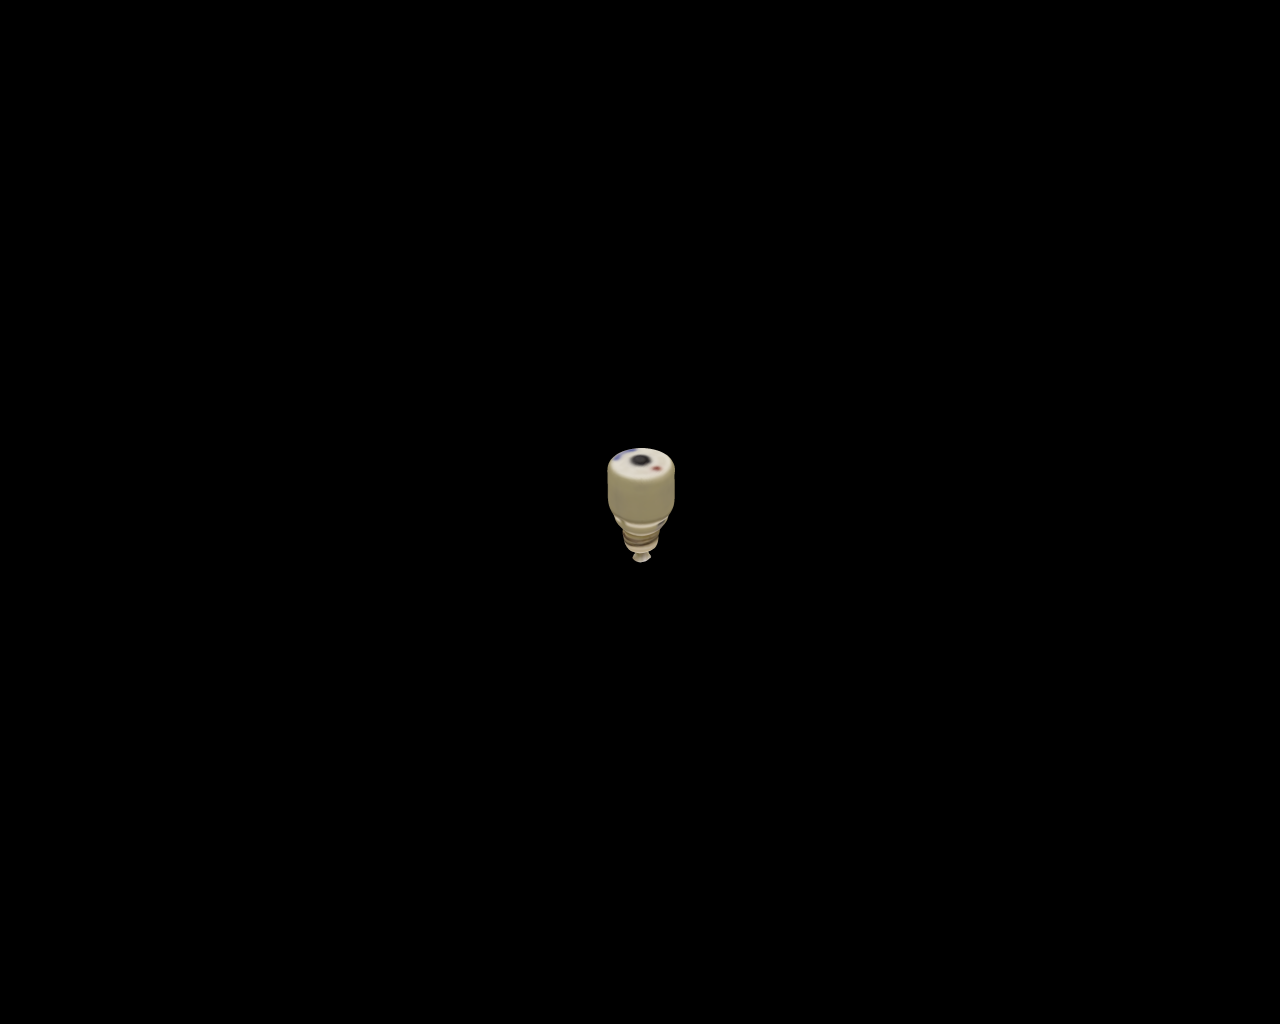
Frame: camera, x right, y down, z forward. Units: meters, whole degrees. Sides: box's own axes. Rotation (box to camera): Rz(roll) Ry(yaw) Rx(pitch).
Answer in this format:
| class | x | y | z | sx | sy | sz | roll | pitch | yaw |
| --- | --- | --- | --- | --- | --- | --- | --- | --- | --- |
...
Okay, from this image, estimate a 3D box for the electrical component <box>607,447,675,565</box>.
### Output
| class | x | y | z | sx | sy | sz | roll | pitch | yaw |
| --- | --- | --- | --- | --- | --- | --- | --- | --- | --- |
| electrical component | 0.001 | -0.003 | 0.650 | 0.040 | 0.078 | 0.040 | 0 | 35 | 0 |
